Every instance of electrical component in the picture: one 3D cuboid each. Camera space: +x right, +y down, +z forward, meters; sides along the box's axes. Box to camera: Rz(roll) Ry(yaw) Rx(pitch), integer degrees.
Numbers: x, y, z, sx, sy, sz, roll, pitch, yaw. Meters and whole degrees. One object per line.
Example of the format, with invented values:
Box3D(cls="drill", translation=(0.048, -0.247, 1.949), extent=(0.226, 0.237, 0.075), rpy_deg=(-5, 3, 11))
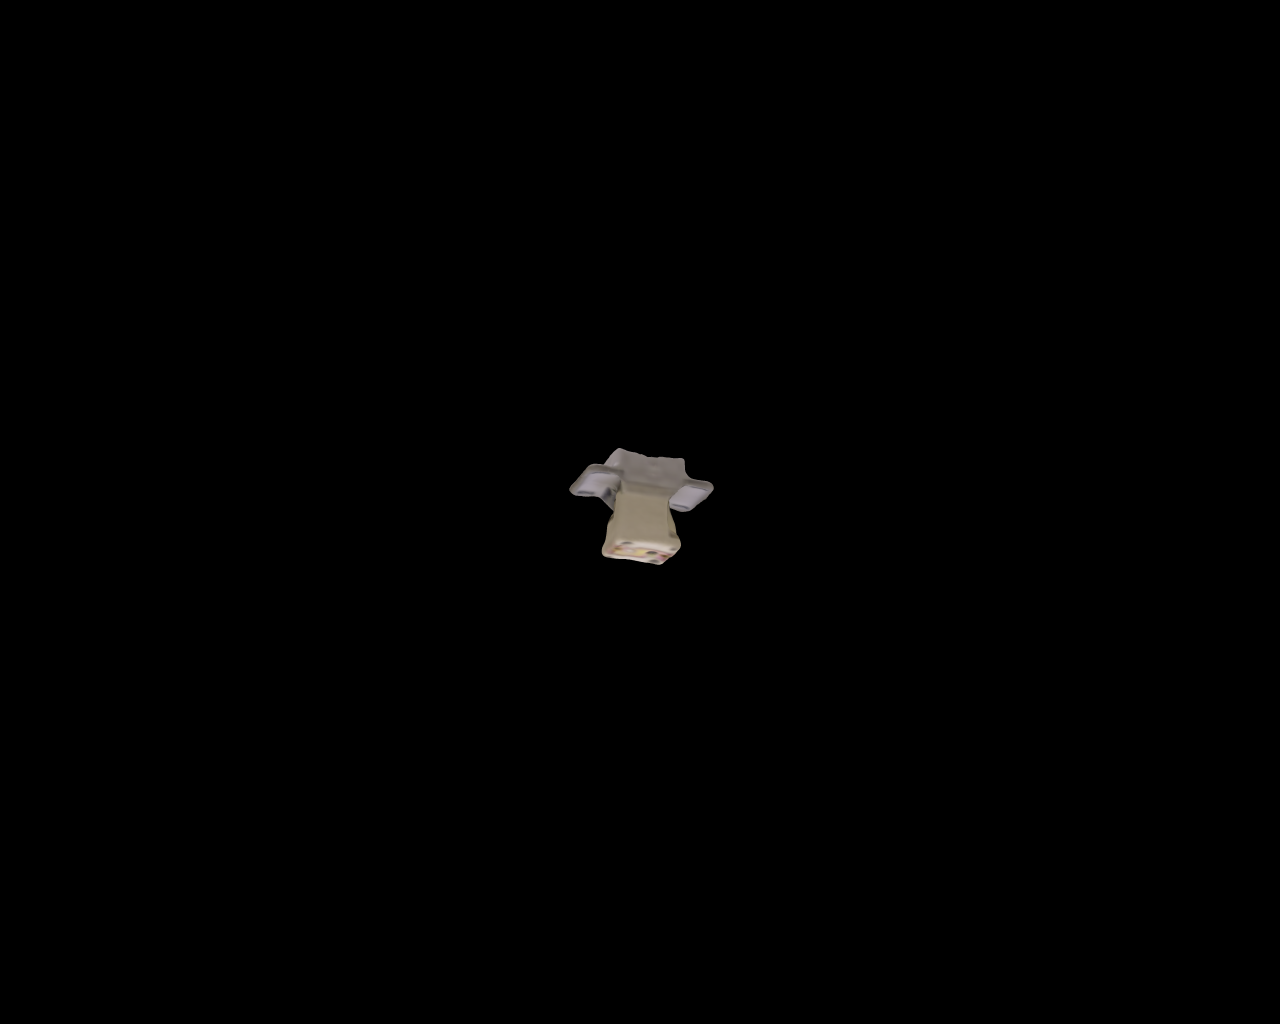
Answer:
Box3D(cls="electrical component", translation=(0.001, -0.003, 0.650), extent=(0.081, 0.064, 0.042), rpy_deg=(8, -24, -18))
